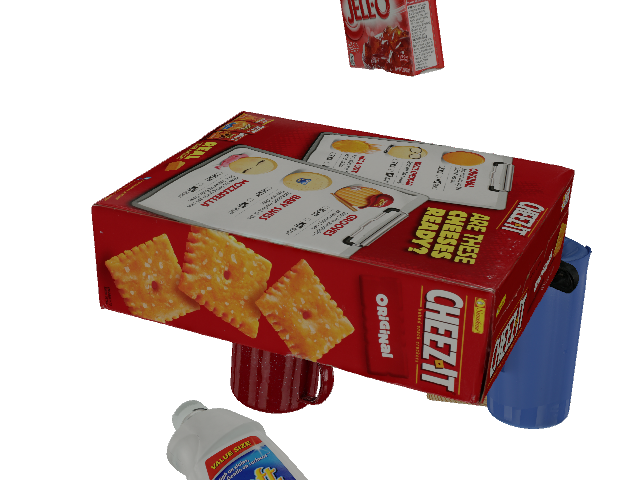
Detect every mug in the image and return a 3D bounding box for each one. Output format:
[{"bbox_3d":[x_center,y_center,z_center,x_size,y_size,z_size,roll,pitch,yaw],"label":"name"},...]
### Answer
[{"bbox_3d":[-0.032,0.109,0.973,0.117,0.081,0.093,26,31,37],"label":"mug"}]

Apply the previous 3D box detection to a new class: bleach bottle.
[{"bbox_3d":[-0.054,0.199,0.781,0.102,0.068,0.251,-18,34,-24],"label":"bleach bottle"}]

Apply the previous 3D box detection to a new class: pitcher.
[{"bbox_3d":[0.264,0.117,1.378,0.149,0.243,0.144,5,18,17],"label":"pitcher"}]

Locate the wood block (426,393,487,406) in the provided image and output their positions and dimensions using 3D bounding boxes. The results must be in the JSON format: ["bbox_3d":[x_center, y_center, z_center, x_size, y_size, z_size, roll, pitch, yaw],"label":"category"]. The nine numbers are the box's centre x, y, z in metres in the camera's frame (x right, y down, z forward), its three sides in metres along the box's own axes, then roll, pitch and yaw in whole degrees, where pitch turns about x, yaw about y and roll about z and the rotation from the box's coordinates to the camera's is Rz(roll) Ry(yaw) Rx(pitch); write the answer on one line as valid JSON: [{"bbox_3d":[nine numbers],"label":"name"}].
[{"bbox_3d":[0.222,0.153,1.550,0.091,0.090,0.205,4,18,19],"label":"wood block"}]

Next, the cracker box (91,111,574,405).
[{"bbox_3d":[0.011,0.000,0.580,0.214,0.072,0.164,13,28,22],"label":"cracker box"}]

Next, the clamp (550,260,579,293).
[{"bbox_3d":[0.166,0.012,0.957,0.120,0.039,0.171,-1,27,10],"label":"clamp"}]

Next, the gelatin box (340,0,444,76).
[{"bbox_3d":[0.046,-0.155,0.739,0.030,0.073,0.089,-18,21,-24],"label":"gelatin box"}]
